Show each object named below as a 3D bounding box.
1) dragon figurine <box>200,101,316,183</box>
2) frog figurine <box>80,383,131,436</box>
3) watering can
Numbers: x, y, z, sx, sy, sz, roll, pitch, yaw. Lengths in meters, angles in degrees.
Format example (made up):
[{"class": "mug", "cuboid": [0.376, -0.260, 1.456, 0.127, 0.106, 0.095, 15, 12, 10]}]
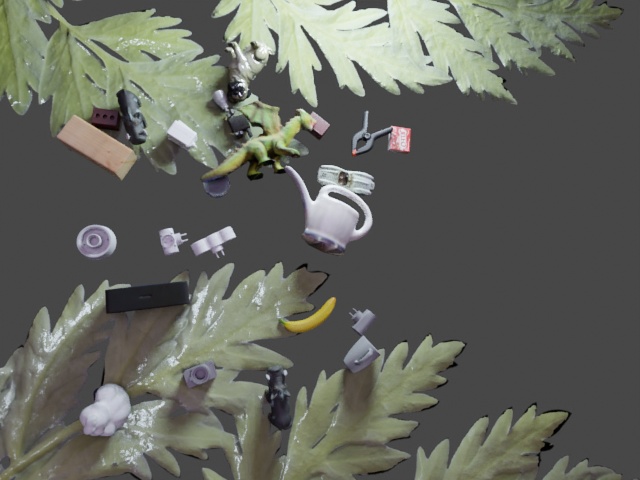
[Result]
[{"class": "dragon figurine", "cuboid": [-0.203, -0.333, 1.678, 0.411, 0.246, 0.120, -11, -15, -9]}, {"class": "frog figurine", "cuboid": [-0.598, 0.477, 1.440, 0.122, 0.139, 0.158, 6, -10, -12]}, {"class": "watering can", "cuboid": [0.005, -0.085, 1.681, 0.346, 0.227, 0.103, 25, -13, -13]}]
